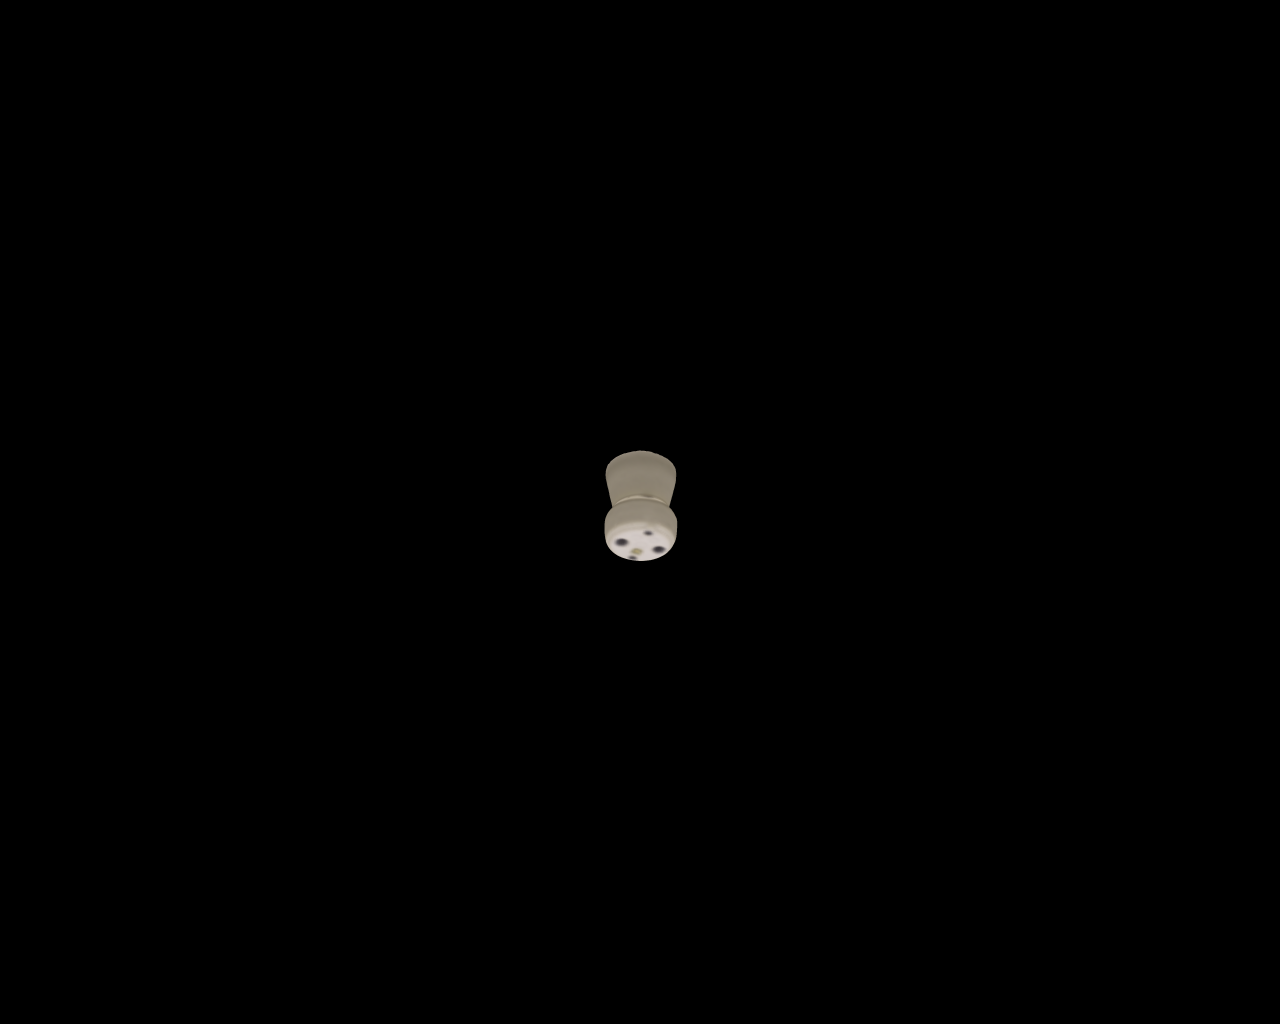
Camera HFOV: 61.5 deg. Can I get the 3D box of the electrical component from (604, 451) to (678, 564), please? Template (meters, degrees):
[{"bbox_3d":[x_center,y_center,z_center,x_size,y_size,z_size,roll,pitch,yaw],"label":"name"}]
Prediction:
[{"bbox_3d":[0.001,-0.003,0.650,0.045,0.055,0.044,0,-34,0],"label":"electrical component"}]
